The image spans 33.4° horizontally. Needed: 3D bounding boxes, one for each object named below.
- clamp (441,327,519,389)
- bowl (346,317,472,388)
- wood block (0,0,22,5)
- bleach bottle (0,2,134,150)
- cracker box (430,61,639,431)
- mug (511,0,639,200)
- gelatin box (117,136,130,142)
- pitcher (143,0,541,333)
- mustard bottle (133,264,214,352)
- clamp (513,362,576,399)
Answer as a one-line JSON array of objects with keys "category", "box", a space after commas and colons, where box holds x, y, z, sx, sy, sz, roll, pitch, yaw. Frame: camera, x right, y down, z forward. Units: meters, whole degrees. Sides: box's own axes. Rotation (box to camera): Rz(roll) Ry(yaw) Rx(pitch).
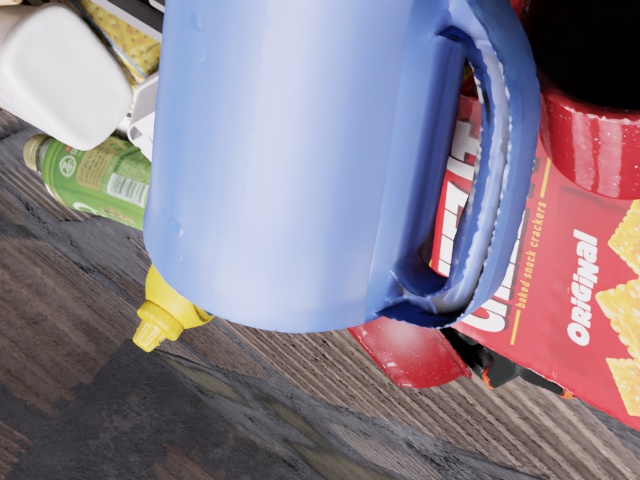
[{"category": "clamp", "box": [0.130, 0.064, 0.861, 0.165, 0.036, 0.210, 24, 157, 41]}, {"category": "bowl", "box": [0.059, 0.075, 0.927, 0.162, 0.055, 0.162, 49, 176, 4]}, {"category": "wood block", "box": [-0.253, -0.227, 0.757, 0.206, 0.090, 0.090, 15, 152, 53]}, {"category": "bleach bottle", "box": [-0.240, -0.137, 0.792, 0.251, 0.068, 0.102, 23, 158, 46]}, {"category": "cracker box", "box": [0.157, 0.013, 0.523, 0.214, 0.072, 0.164, 28, 141, 25]}, {"category": "mug", "box": [0.118, -0.075, 0.431, 0.117, 0.093, 0.081, 44, 174, 28]}, {"category": "gelatin box", "box": [-0.161, -0.089, 0.976, 0.030, 0.073, 0.089, 37, 164, 1]}, {"category": "pitcher", "box": [0.008, -0.085, 0.412, 0.149, 0.145, 0.243, 5, 131, -5]}, {"category": "mustard bottle", "box": [-0.094, 0.014, 0.911, 0.058, 0.191, 0.096, 29, 162, 25]}, {"category": "clamp", "box": [0.186, 0.079, 0.766, 0.120, 0.039, 0.171, 4, 161, 26]}]
